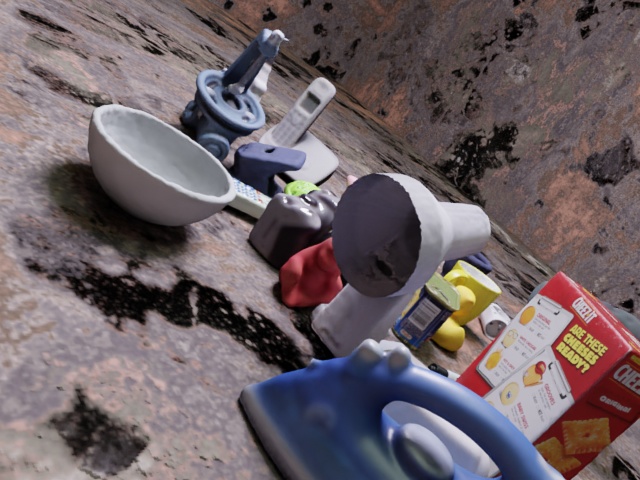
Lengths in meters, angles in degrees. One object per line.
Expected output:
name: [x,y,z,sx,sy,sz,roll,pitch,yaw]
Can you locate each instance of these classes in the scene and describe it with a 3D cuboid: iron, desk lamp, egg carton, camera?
iron: [0.072,0.156,0.428,0.258,0.141,0.119,40,18,6]
desk lamp: [0.082,0.037,0.622,0.204,0.213,0.117,15,28,-50]
egg carton: [0.094,0.174,0.545,0.150,0.069,0.107,39,18,5]
camera: [0.007,0.003,0.749,0.136,0.100,0.144,46,20,25]

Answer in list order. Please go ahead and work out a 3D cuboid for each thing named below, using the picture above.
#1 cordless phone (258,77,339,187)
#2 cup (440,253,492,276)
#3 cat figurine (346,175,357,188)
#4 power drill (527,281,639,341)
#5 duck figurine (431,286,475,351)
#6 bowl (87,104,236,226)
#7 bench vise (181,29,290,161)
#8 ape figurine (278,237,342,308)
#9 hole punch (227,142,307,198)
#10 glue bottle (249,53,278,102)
cordless phone: [-0.013,-0.196,1.063,0.147,0.185,0.094,41,18,12]
cup: [0.269,0.052,1.135,0.092,0.095,0.117,21,24,-42]
cat figurine: [0.085,-0.049,0.998,0.127,0.117,0.067,46,20,26]
power drill: [0.387,0.179,0.861,0.229,0.208,0.076,39,18,4]
duck figurine: [0.203,0.112,0.878,0.078,0.086,0.104,31,19,-20]
bowl: [-0.177,-0.067,0.612,0.168,0.074,0.167,34,18,-12]
bench vise: [-0.142,-0.249,0.893,0.122,0.219,0.206,19,26,-45]
ape figurine: [-0.001,0.034,0.672,0.078,0.092,0.076,33,18,-13]
hole punch: [-0.082,-0.119,0.896,0.101,0.091,0.108,35,18,-9]
glue bottle: [-0.129,-0.274,1.054,0.037,0.173,0.078,20,24,-42]
